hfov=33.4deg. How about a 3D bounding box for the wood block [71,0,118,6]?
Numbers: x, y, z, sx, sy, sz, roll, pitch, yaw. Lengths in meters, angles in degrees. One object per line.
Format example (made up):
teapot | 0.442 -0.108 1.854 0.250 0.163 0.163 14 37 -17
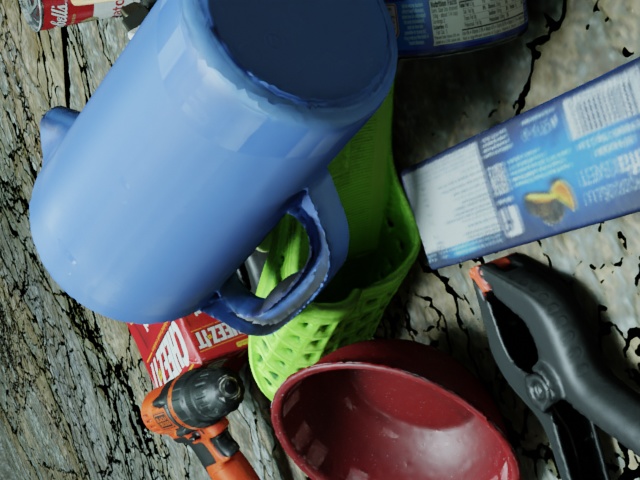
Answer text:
wood block | -0.136 -0.240 0.827 0.206 0.090 0.091 17 128 59

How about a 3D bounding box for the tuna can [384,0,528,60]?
tuna can | 0.061 -0.116 0.536 0.086 0.086 0.034 24 128 57

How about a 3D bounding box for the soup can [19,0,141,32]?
soup can | -0.223 -0.236 0.990 0.069 0.102 0.068 41 140 47

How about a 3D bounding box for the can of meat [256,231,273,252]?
can of meat | -0.024 -0.043 0.728 0.084 0.101 0.057 47 144 37

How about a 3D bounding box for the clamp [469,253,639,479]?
clamp | 0.136 0.075 0.561 0.171 0.039 0.120 63 150 18

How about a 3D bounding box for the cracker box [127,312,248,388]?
cracker box | -0.153 0.049 1.065 0.214 0.072 0.164 63 152 17

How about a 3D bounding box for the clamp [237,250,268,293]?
clamp | -0.043 0.045 0.830 0.165 0.036 0.210 33 144 67

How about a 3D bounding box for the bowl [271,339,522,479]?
bowl | 0.053 0.113 0.675 0.162 0.055 0.162 15 137 14

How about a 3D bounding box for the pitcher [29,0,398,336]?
pitcher | -0.054 -0.046 0.564 0.243 0.149 0.145 -40 49 55

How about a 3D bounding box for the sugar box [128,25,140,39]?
sugar box | -0.074 -0.142 0.727 0.048 0.093 0.176 62 173 -16

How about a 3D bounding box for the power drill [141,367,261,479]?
power drill | -0.072 0.195 0.951 0.187 0.057 0.185 53 152 -5
